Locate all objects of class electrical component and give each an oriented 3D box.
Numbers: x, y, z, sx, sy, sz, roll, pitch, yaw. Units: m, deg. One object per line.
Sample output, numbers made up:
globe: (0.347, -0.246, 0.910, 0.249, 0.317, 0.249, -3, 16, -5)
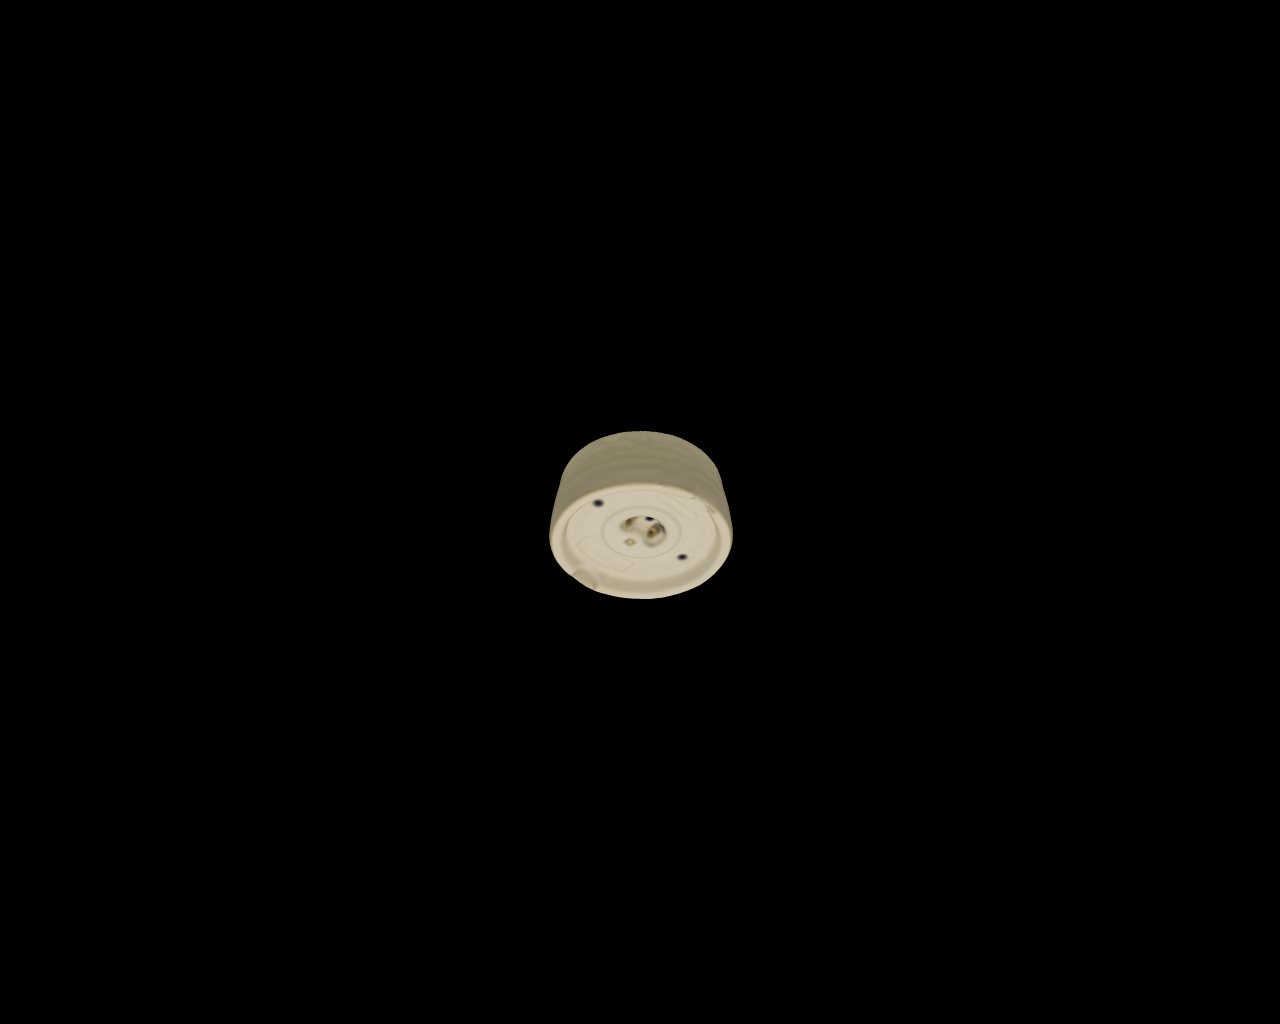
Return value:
electrical component: (0.001, -0.003, 0.650, 0.108, 0.060, 0.108, 0, -42, 0)
